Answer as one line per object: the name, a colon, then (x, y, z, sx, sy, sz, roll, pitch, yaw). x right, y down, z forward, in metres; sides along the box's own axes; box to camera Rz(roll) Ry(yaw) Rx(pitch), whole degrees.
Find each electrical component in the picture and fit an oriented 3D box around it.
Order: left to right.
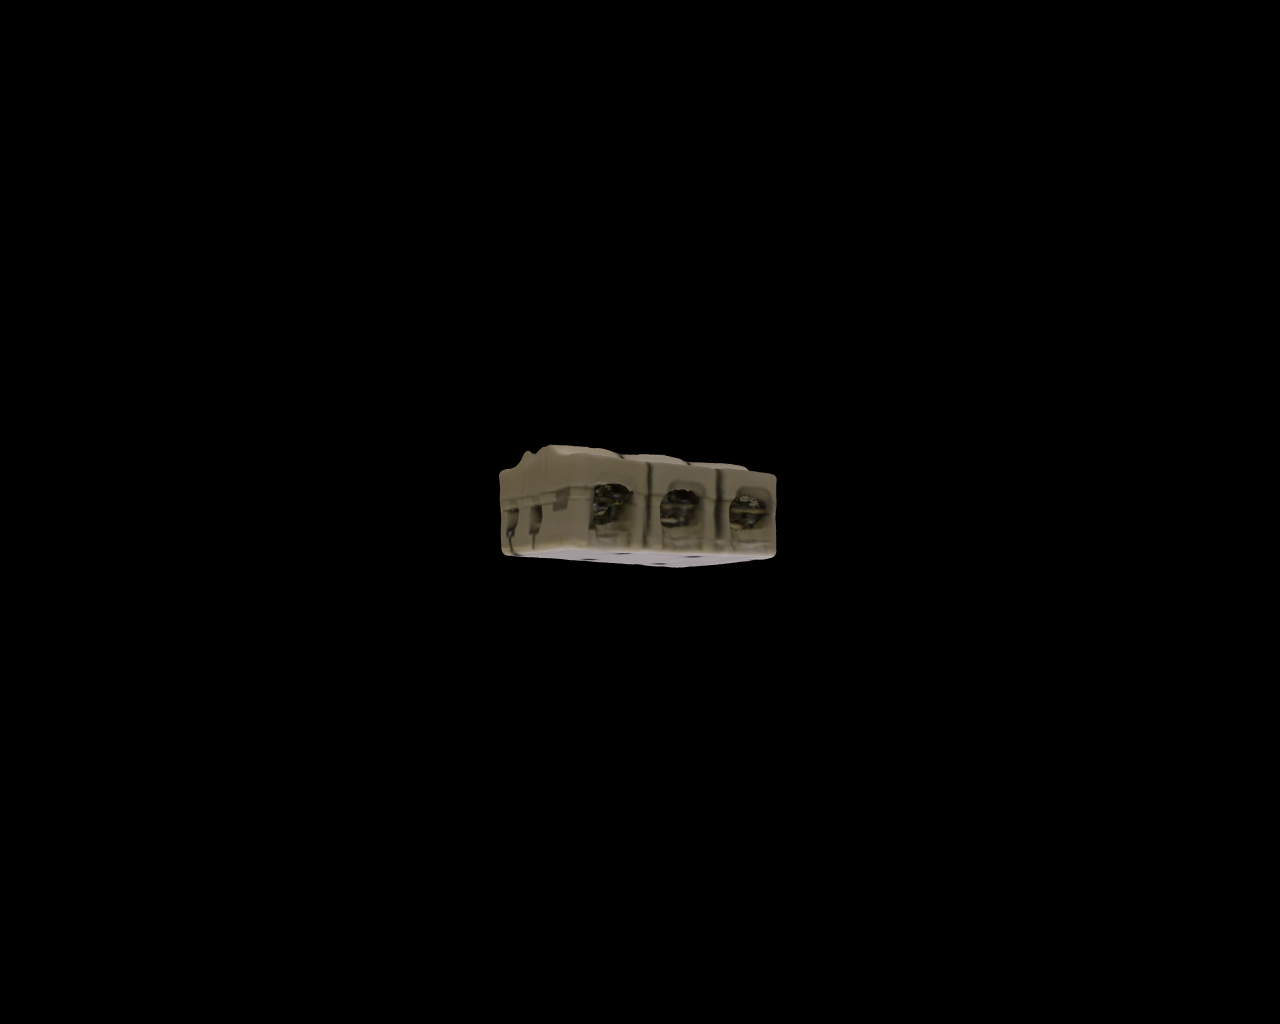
electrical component: (0.001, -0.003, 0.650, 0.150, 0.061, 0.089, 5, -9, -36)
